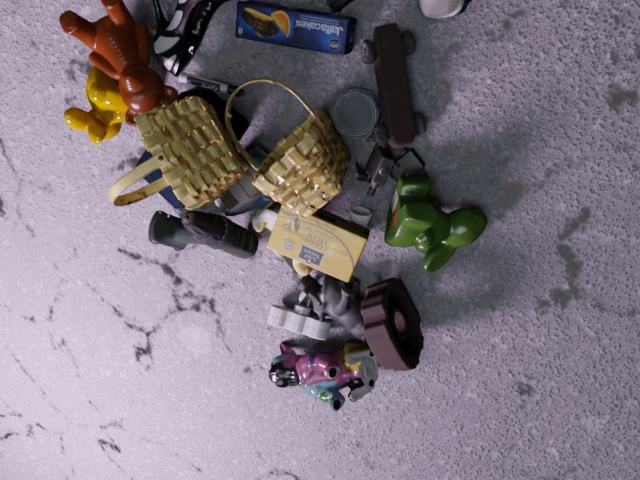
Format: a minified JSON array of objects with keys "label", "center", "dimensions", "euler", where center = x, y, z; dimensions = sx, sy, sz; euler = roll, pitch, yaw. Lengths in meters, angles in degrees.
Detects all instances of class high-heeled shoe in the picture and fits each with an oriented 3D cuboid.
[{"label":"high-heeled shoe","center":[-0.201,-0.381,0.953],"dimensions":[0.249,0.086,0.145],"euler":[-4,115,26]}]

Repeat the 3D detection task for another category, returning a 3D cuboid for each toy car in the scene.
[{"label":"toy car","center":[-0.159,-0.104,1.055],"dimensions":[0.162,0.103,0.109],"euler":[-31,101,26]},{"label":"toy car","center":[0.123,-0.255,0.906],"dimensions":[0.089,0.053,0.201],"euler":[-18,110,-11]}]

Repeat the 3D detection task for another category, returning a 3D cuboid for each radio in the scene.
[{"label":"radio","center":[-0.258,-0.183,1.069],"dimensions":[0.131,0.073,0.229],"euler":[41,118,-2]}]

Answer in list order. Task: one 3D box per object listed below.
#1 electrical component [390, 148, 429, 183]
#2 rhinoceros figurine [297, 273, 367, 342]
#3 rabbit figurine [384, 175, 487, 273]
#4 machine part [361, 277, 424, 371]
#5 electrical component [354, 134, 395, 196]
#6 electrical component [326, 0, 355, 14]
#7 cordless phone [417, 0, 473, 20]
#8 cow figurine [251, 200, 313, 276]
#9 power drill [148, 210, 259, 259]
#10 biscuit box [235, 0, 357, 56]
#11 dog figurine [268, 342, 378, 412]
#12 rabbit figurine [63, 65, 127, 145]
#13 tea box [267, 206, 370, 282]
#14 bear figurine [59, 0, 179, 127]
[{"label":"electrical component","center":[0.155,-0.133,0.981],"dimensions":[0.063,0.021,0.094],"euler":[-34,101,29]},{"label":"rhinoceros figurine","center":[0.041,0.131,1.115],"dimensions":[0.190,0.073,0.112],"euler":[37,122,-2]},{"label":"rabbit figurine","center":[0.211,-0.017,0.964],"dimensions":[0.170,0.121,0.159],"euler":[8,126,-8]},{"label":"machine part","center":[0.142,0.165,1.044],"dimensions":[0.056,0.179,0.179],"euler":[-21,106,28]},{"label":"electrical component","center":[0.098,-0.141,0.974],"dimensions":[0.045,0.078,0.102],"euler":[15,127,-16]},{"label":"electrical component","center":[0.046,-0.447,0.852],"dimensions":[0.134,0.058,0.114],"euler":[-30,104,28]},{"label":"cordless phone","center":[0.177,-0.390,0.761],"dimensions":[0.089,0.184,0.146],"euler":[1,114,13]},{"label":"cow figurine","center":[-0.053,-0.011,1.085],"dimensions":[0.098,0.068,0.167],"euler":[-36,100,23]},{"label":"power drill","center":[-0.248,-0.020,1.082],"dimensions":[0.207,0.232,0.086],"euler":[-2,75,32]},{"label":"biscuit box","center":[-0.041,-0.363,0.918],"dimensions":[0.203,0.059,0.062],"euler":[14,118,12]},{"label":"dog figurine","center":[-0.003,0.280,1.186],"dimensions":[0.219,0.191,0.108],"euler":[6,110,51]},{"label":"rabbit figurine","center":[-0.415,-0.253,1.059],"dimensions":[0.122,0.162,0.173],"euler":[35,138,-14]},{"label":"tea box","center":[-0.002,-0.003,1.005],"dimensions":[0.170,0.068,0.098],"euler":[22,110,3]},{"label":"bear figurine","center":[-0.345,-0.311,0.941],"dimensions":[0.120,0.132,0.196],"euler":[-27,78,3]}]
